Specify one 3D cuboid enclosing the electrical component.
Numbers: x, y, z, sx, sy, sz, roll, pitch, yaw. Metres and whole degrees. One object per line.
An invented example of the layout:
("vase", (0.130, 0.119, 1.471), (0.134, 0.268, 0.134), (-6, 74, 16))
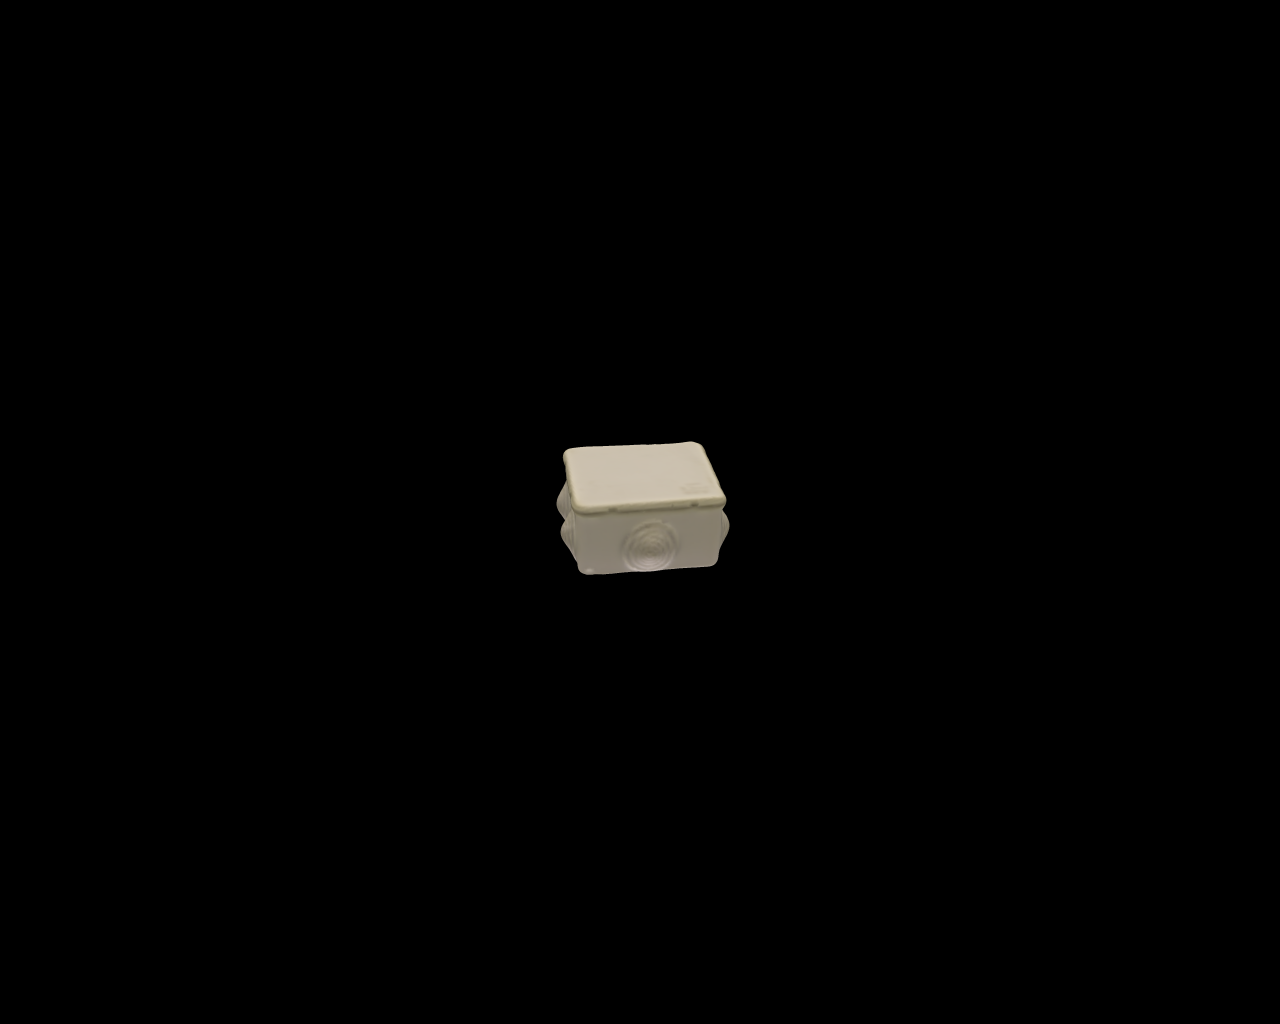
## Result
("electrical component", (0.001, -0.003, 0.650), (0.100, 0.048, 0.100), (-3, 26, -7))
